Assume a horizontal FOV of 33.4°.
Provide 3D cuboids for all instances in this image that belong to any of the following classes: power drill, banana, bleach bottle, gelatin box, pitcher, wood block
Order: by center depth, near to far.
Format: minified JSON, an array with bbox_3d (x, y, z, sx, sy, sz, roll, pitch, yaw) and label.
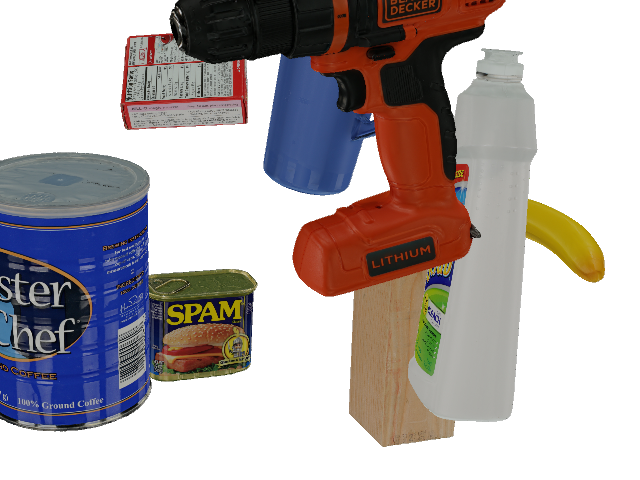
[{"bbox_3d":[0.017,-0.065,0.576,0.184,0.188,0.057,-14,33,-17],"label":"power drill"},{"bbox_3d":[0.110,-0.007,0.747,0.068,0.251,0.102,3,13,-7],"label":"bleach bottle"},{"bbox_3d":[-0.098,-0.116,0.773,0.089,0.073,0.030,-4,-38,0],"label":"gelatin box"},{"bbox_3d":[0.207,-0.007,1.031,0.069,0.037,0.198,-39,38,-24],"label":"banana"},{"bbox_3d":[0.091,0.102,1.138,0.090,0.206,0.091,-4,17,-21],"label":"wood block"},{"bbox_3d":[0.017,-0.177,1.241,0.145,0.243,0.149,9,23,-12],"label":"pitcher"}]

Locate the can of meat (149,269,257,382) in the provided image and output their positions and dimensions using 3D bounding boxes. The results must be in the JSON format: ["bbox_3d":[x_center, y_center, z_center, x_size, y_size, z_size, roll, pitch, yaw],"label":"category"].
[{"bbox_3d":[-0.111,0.076,0.965,0.102,0.084,0.057,-4,19,-21],"label":"can of meat"}]

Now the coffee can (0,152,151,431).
[{"bbox_3d":[-0.154,0.028,0.643,0.103,0.140,0.103,2,21,-1],"label":"coffee can"}]
